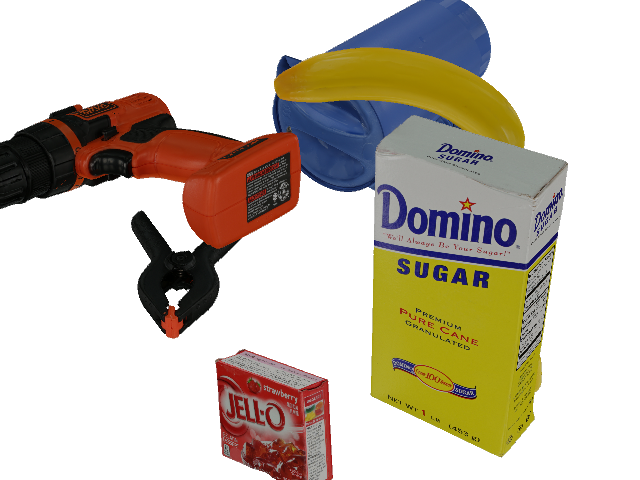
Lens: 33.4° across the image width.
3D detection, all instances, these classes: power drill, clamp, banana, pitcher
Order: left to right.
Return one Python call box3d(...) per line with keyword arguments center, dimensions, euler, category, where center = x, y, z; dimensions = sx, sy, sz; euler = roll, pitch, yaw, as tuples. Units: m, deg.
box3d(center=(-0.122, -0.049, 0.723), dimensions=(0.188, 0.057, 0.184), euler=(17, 32, 30), category="power drill")
box3d(center=(-0.148, 0.025, 1.065), dimensions=(0.120, 0.039, 0.171), euler=(3, 38, 11), category="clamp")
box3d(center=(0.080, -0.152, 1.088), dimensions=(0.145, 0.149, 0.242), euler=(13, 38, 36), category="pitcher")
box3d(center=(0.068, -0.098, 0.751), dimensions=(0.197, 0.069, 0.037), euler=(22, -3, -10), category="banana")

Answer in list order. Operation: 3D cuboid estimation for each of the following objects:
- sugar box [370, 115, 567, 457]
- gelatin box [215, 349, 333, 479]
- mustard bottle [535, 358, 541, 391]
box3d(center=(0.075, 0.028, 0.582), dimensions=(0.093, 0.176, 0.048), euler=(21, 43, 29), category="sugar box")
box3d(center=(-0.033, 0.121, 0.724), dimensions=(0.030, 0.073, 0.089), euler=(-17, 21, -42), category="gelatin box")
box3d(center=(0.116, 0.076, 0.944), dimensions=(0.096, 0.058, 0.192), euler=(-12, 29, -8), category="mustard bottle")
